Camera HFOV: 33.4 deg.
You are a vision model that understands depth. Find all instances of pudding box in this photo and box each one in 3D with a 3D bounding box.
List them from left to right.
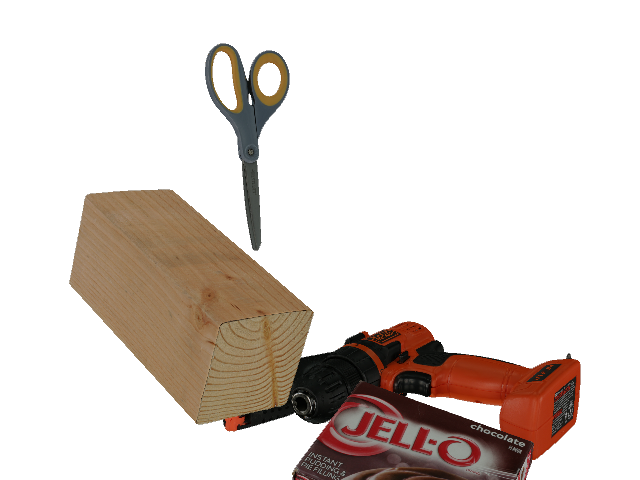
[{"bbox_3d":[0.052,0.133,0.601,0.114,0.039,0.089,19,35,19],"label":"pudding box"}]

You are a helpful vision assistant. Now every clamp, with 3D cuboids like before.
[{"bbox_3d":[-0.036,0.140,1.124,0.165,0.036,0.209,12,26,13],"label":"clamp"}]

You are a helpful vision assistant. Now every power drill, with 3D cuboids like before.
[{"bbox_3d":[0.092,0.114,0.825,0.188,0.057,0.184,11,17,32],"label":"power drill"}]

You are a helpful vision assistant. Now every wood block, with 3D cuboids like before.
[{"bbox_3d":[-0.110,0.045,0.858,0.090,0.091,0.206,-6,32,-41],"label":"wood block"}]

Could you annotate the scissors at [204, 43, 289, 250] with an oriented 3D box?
[{"bbox_3d":[-0.056,-0.100,1.055,0.096,0.202,0.016,-23,11,-25],"label":"scissors"}]
